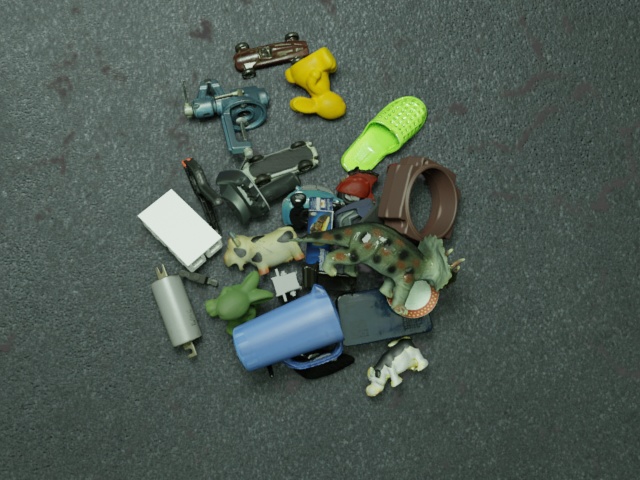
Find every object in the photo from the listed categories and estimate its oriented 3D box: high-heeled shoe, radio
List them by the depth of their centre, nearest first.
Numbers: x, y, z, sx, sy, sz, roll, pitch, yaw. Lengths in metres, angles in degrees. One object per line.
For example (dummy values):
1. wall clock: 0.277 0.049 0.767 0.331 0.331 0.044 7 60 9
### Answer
1. radio: 0.154 0.183 1.343 0.230 0.073 0.131 -10 83 -4
2. high-heeled shoe: -0.045 0.267 1.345 0.249 0.086 0.145 -2 52 -18

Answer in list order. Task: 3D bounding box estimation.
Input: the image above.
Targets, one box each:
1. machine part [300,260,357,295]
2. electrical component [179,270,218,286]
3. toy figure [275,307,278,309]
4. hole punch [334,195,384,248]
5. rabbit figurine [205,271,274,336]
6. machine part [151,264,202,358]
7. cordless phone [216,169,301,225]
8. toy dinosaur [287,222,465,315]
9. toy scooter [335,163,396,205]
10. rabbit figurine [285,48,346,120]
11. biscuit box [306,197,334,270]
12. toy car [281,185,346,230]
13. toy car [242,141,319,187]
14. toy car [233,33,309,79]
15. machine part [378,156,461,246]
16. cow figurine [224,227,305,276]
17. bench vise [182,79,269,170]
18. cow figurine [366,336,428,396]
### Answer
1. machine part: 0.021 0.095 1.312 0.139 0.039 0.084 9 120 8
2. electrical component: -0.303 0.095 1.345 0.094 0.063 0.021 18 83 0
3. toy figure: -0.041 0.203 1.345 0.155 0.058 0.064 9 114 -2
4. hole punch: 0.099 -0.036 1.324 0.092 0.142 0.116 17 42 35
5. rabbit figurine: -0.190 0.157 1.288 0.159 0.170 0.121 -36 86 -4
6. machine part: -0.355 0.174 1.329 0.079 0.079 0.243 -22 84 -4
7. cordless phone: -0.147 -0.135 1.325 0.184 0.089 0.146 -28 129 4
8. toy dinosaur: 0.140 0.029 1.216 0.405 0.131 0.192 28 103 -5
9. toy scooter: 0.137 -0.140 1.368 0.184 0.075 0.135 14 98 -5
10. rabbit figurine: -0.004 -0.384 1.386 0.162 0.122 0.173 -33 104 -2
11. biscuit box: -0.003 -0.004 1.308 0.059 0.063 0.202 2 125 -2
12. toy car: -0.016 -0.092 1.354 0.162 0.109 0.103 1 49 0
13. toy car: -0.102 -0.196 1.388 0.202 0.056 0.073 -19 78 -4
14. toy car: -0.130 -0.491 1.423 0.202 0.053 0.089 -13 81 -1
15. machine part: 0.249 -0.090 1.319 0.201 0.087 0.201 19 82 -35
16. cow figurine: -0.149 0.022 1.348 0.195 0.085 0.127 -20 90 -1
17. bench vise: -0.226 -0.303 1.355 0.224 0.128 0.241 -7 64 -21
18. cow figurine: 0.173 0.312 1.330 0.167 0.068 0.098 -30 80 -8
